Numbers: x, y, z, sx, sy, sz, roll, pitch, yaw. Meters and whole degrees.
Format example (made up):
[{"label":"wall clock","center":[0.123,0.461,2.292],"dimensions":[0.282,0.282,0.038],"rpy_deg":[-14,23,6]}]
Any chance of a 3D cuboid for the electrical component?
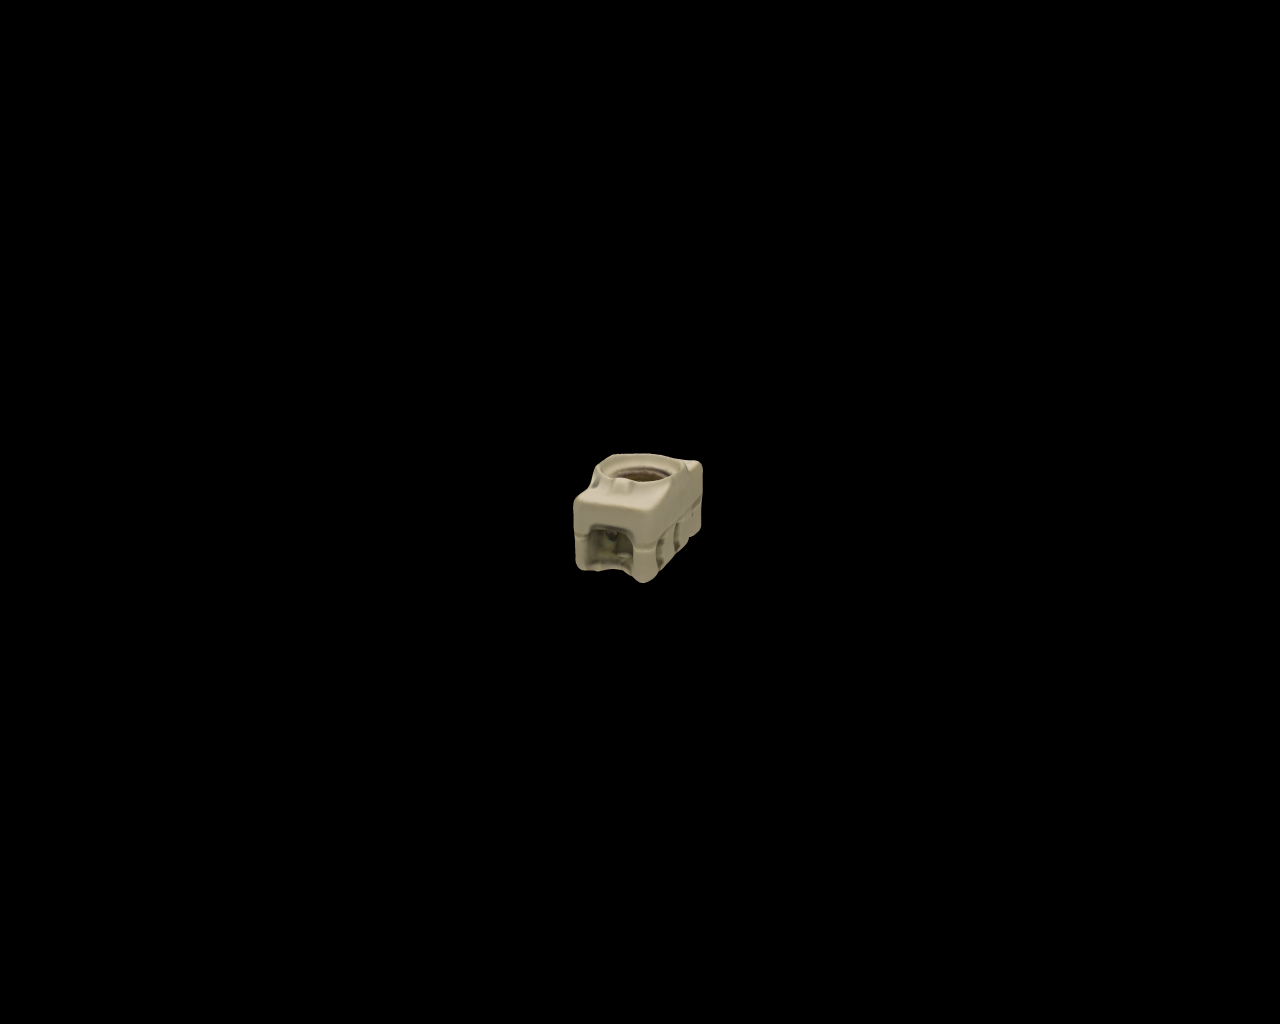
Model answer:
[{"label":"electrical component","center":[0.001,-0.003,0.650],"dimensions":[0.050,0.055,0.090],"rpy_deg":[10,24,22]}]
